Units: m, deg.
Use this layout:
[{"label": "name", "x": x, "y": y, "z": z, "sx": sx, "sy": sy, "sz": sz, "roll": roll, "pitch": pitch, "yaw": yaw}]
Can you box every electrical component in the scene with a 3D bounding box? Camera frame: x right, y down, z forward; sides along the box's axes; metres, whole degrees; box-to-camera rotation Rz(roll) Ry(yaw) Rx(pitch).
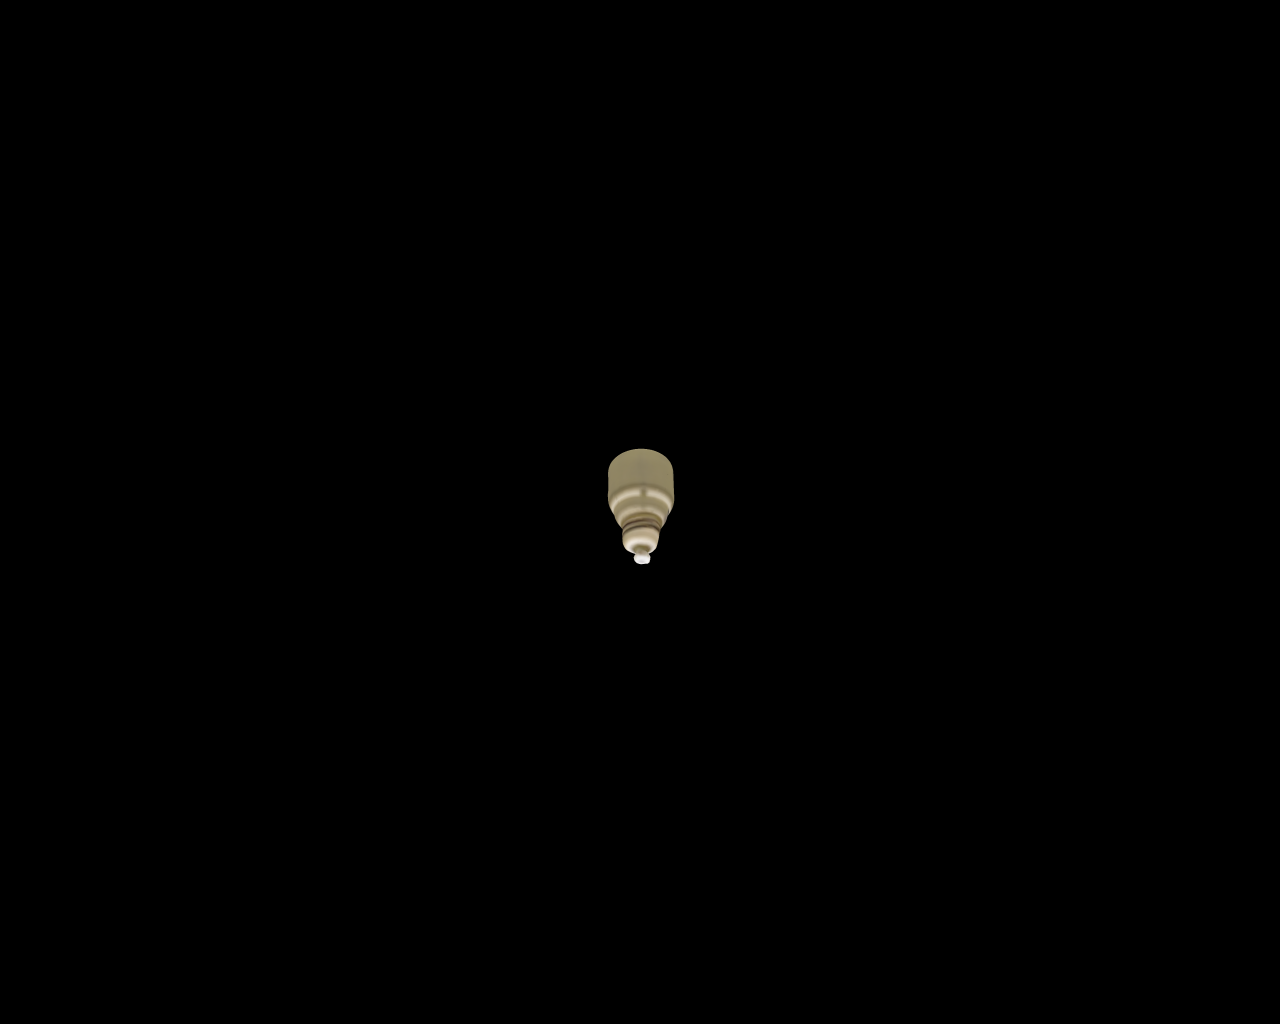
[{"label": "electrical component", "x": 0.001, "y": -0.003, "z": 0.650, "sx": 0.040, "sy": 0.078, "sz": 0.040, "roll": 0, "pitch": -36, "yaw": 0}]
